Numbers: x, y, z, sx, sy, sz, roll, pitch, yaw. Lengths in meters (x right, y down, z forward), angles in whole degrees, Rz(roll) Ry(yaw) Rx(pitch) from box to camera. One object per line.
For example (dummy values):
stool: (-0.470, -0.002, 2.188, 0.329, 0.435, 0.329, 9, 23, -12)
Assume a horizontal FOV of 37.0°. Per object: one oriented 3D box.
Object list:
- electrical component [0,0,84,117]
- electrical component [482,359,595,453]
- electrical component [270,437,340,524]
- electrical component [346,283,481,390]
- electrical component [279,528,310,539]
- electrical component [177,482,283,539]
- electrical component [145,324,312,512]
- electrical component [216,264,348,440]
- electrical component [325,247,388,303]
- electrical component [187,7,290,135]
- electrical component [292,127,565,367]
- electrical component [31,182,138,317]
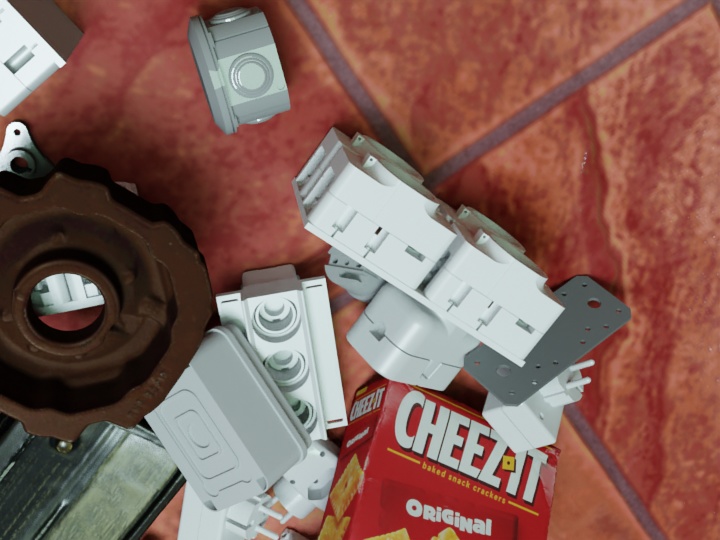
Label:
electrical component: (-0.262, -0.186, 0.652, 0.060, 0.105, 0.186, -39, 111, 8)
electrical component: (0.144, 0.086, 0.817, 0.076, 0.083, 0.047, -24, 117, 36)
electrical component: (-0.042, 0.171, 0.857, 0.079, 0.043, 0.077, -44, 111, 9)
electrical component: (0.044, 0.047, 0.798, 0.059, 0.053, 0.095, -53, 145, 13)
electrical component: (-0.053, 0.265, 0.882, 0.061, 0.061, 0.096, 35, 103, -19)
electrical component: (-0.094, 0.185, 0.834, 0.076, 0.047, 0.083, 20, 112, 21)
electrical component: (-0.097, 0.104, 0.761, 0.078, 0.057, 0.113, -30, 94, 40)
electrical component: (-0.058, 0.063, 0.802, 0.079, 0.063, 0.121, -10, 112, -5)
electrical component: (0.000, 0.000, 0.789, 0.040, 0.040, 0.046, -45, 150, 10)
electrical component: (-0.081, -0.134, 0.714, 0.051, 0.080, 0.080, -18, 113, -7)
electrical component: (0.049, -0.022, 0.762, 0.186, 0.105, 0.060, 33, 103, -19)
electrical component: (-0.224, -0.012, 0.734, 0.150, 0.089, 0.061, -12, 112, -4)
